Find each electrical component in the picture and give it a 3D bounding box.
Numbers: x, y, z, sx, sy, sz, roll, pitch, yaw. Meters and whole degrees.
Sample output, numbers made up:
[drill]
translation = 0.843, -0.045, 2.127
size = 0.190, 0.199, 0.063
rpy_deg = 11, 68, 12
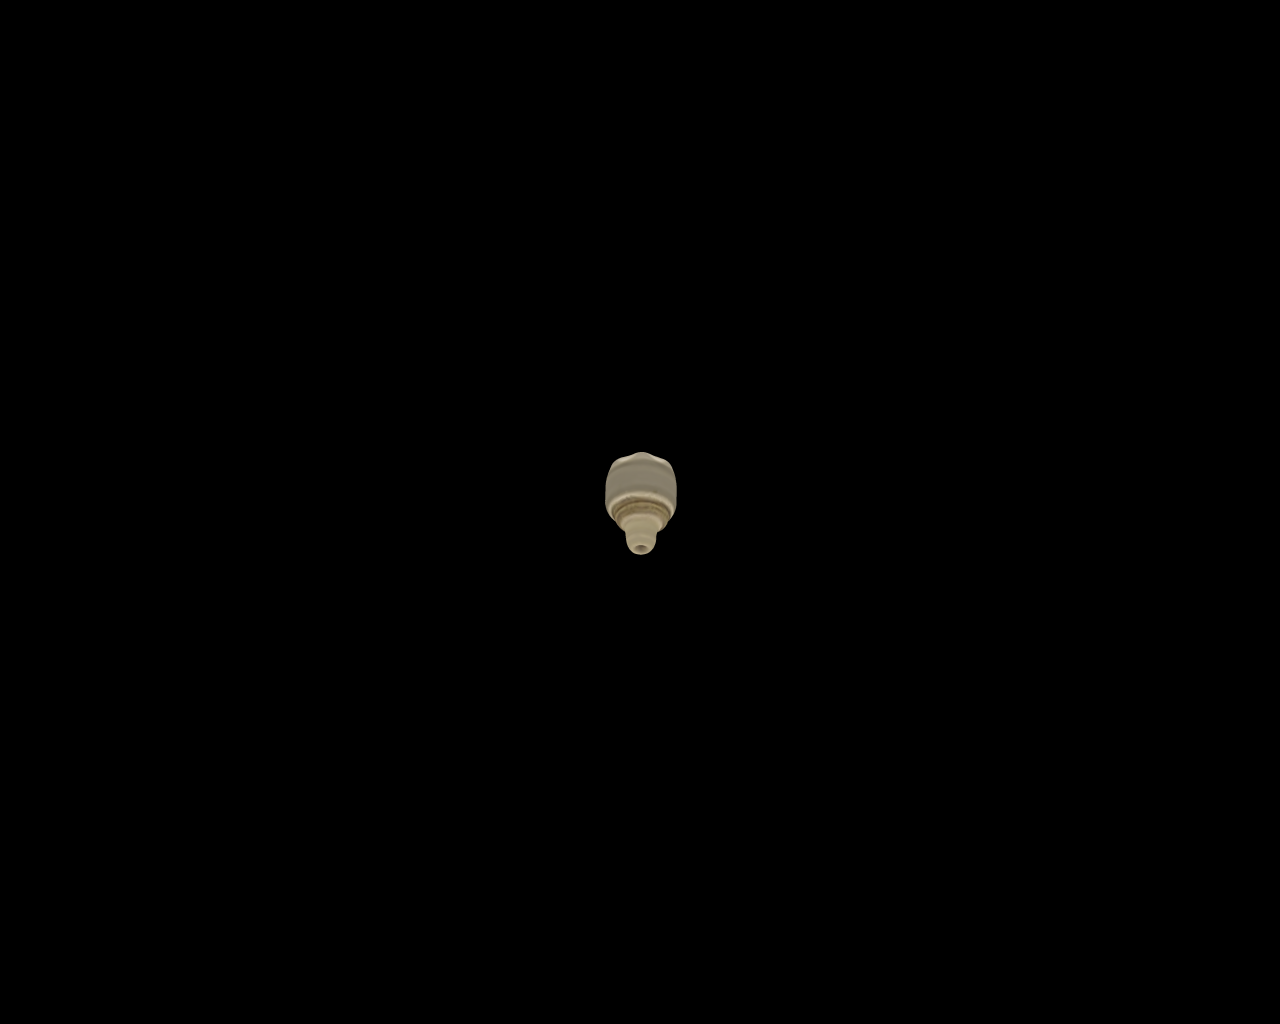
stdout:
[electrical component]
translation = 0.001, -0.003, 0.650
size = 0.043, 0.062, 0.043
rpy_deg = 0, -35, 0
